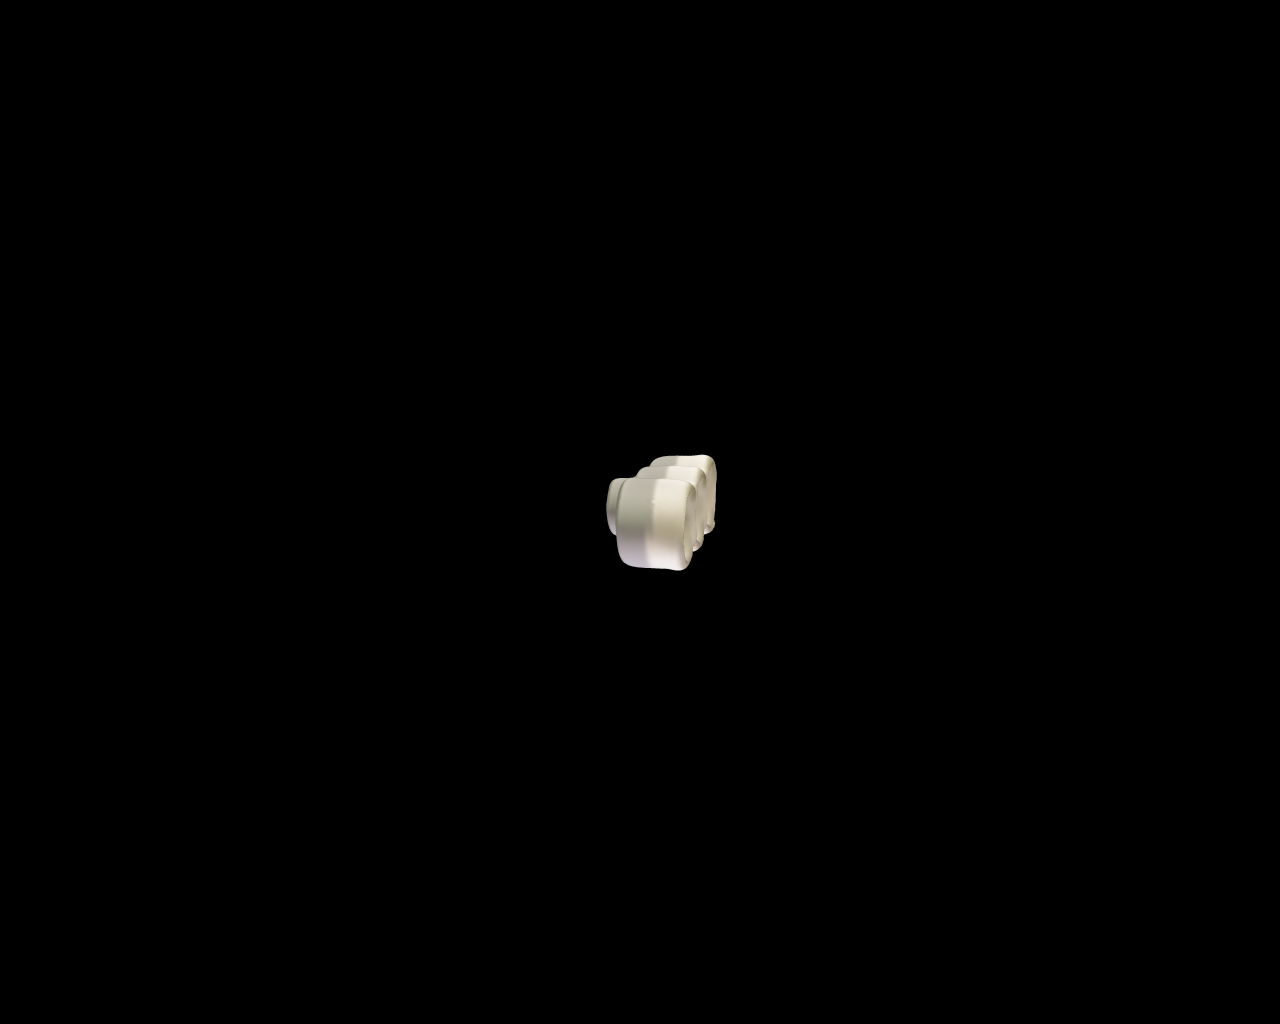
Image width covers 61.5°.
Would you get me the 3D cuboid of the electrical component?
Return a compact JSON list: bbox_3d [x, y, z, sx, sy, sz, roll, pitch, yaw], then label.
[{"bbox_3d":[0.001,-0.003,0.650,0.074,0.052,0.138,2,12,11],"label":"electrical component"}]
